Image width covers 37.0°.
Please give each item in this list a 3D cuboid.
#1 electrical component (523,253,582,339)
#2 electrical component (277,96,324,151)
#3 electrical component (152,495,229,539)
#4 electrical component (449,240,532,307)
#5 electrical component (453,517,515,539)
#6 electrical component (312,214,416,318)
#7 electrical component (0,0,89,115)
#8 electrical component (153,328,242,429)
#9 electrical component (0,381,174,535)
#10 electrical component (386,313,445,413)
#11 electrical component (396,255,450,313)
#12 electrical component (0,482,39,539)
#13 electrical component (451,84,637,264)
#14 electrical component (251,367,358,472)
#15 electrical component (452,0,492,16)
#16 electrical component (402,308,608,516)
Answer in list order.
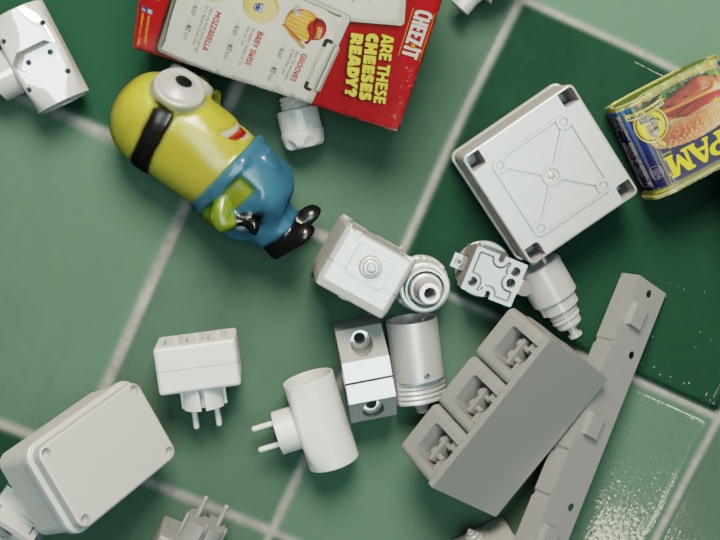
[{"bbox_3d":[0.163,0.022,0.903,0.040,0.040,0.078,-31,100,0],"label":"electrical component"},{"bbox_3d":[-0.051,-0.128,0.865,0.035,0.035,0.061,-13,97,-3],"label":"electrical component"},{"bbox_3d":[-0.136,0.226,0.902,0.066,0.047,0.076,26,95,-8],"label":"electrical component"},{"bbox_3d":[0.105,0.001,0.887,0.066,0.055,0.048,21,96,-8],"label":"electrical component"},{"bbox_3d":[0.122,0.259,0.923,0.061,0.061,0.096,-26,100,-1],"label":"electrical component"},{"bbox_3d":[0.000,0.000,0.856,0.062,0.096,0.061,29,95,-9],"label":"electrical component"},{"bbox_3d":[-0.264,-0.157,0.836,0.079,0.043,0.077,-26,100,-1],"label":"electrical component"},{"bbox_3d":[-0.130,0.093,0.883,0.066,0.047,0.076,-7,99,-4],"label":"electrical component"},{"bbox_3d":[-0.212,0.147,0.847,0.057,0.113,0.078,-19,103,42],"label":"electrical component"},{"bbox_3d":[0.048,0.080,0.899,0.043,0.043,0.081,-8,99,-4],"label":"electrical component"},{"bbox_3d":[0.053,0.014,0.881,0.048,0.062,0.048,-1,98,-5],"label":"electrical component"},{"bbox_3d":[-0.274,0.191,0.874,0.042,0.081,0.063,38,116,-10],"label":"electrical component"},{"bbox_3d":[0.150,-0.079,0.879,0.109,0.056,0.108,-34,100,0],"label":"electrical component"},{"bbox_3d":[-0.050,0.130,0.898,0.079,0.043,0.077,-17,99,-2],"label":"electrical component"},{"bbox_3d":[0.100,-0.233,0.859,0.048,0.048,0.062,39,100,-9],"label":"electrical component"},{"bbox_3d":[0.116,0.116,0.887,0.089,0.061,0.150,32,99,-39],"label":"electrical component"}]
